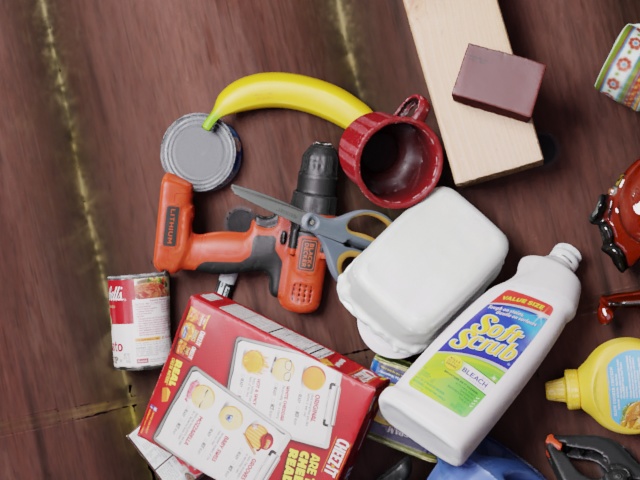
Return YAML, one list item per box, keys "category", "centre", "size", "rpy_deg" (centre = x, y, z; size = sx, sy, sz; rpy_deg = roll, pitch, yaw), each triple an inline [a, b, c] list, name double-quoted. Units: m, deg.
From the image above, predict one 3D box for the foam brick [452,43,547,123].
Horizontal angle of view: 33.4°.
- category: "foam brick"
  centre: [0.169, -0.148, 1.008]
  size: [0.078, 0.051, 0.053]
  rpy_deg: [19, 93, 10]

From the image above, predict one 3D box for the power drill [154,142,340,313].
- category: "power drill"
  centre: [-0.076, -0.022, 1.128]
  size: [0.187, 0.057, 0.184]
  rpy_deg: [8, 96, -2]

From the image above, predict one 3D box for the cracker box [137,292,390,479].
- category: "cracker box"
  centre: [-0.058, 0.170, 1.082]
  size: [0.214, 0.072, 0.164]
  rpy_deg: [25, 101, 16]

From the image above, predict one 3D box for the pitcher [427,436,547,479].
- category: "pitcher"
  centre: [0.139, 0.327, 1.083]
  size: [0.149, 0.144, 0.243]
  rpy_deg: [37, 101, 21]

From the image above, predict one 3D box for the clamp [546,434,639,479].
- category: "clamp"
  centre: [0.295, 0.253, 1.056]
  size: [0.172, 0.120, 0.039]
  rpy_deg: [18, 138, 28]

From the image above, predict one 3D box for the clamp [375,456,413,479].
- category: "clamp"
  centre: [0.014, 0.297, 1.126]
  size: [0.165, 0.036, 0.210]
  rpy_deg: [7, 103, 22]

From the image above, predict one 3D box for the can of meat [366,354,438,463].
- category: "can of meat"
  centre: [0.091, 0.174, 1.119]
  size: [0.102, 0.057, 0.084]
  rpy_deg: [19, 93, 10]

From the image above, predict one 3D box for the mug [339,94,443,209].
- category: "mug"
  centre: [0.073, -0.096, 1.086]
  size: [0.093, 0.081, 0.117]
  rpy_deg: [25, 97, -21]

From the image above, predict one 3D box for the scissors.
- category: "scissors"
  centre: [-0.007, 0.001, 1.092]
  size: [0.201, 0.016, 0.096]
  rpy_deg: [6, 95, -30]

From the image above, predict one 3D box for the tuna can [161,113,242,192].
- category: "tuna can"
  centre: [-0.129, -0.095, 1.170]
  size: [0.086, 0.033, 0.086]
  rpy_deg: [0, 91, 11]

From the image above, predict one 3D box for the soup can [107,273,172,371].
- category: "soup can"
  centre: [-0.195, 0.088, 1.169]
  size: [0.068, 0.068, 0.102]
  rpy_deg: [-4, 90, 11]

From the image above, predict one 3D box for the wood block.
- category: "wood block"
  centre: [0.155, -0.164, 1.084]
  size: [0.091, 0.090, 0.206]
  rpy_deg: [-16, 87, 11]

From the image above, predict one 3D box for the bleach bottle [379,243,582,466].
- category: "bleach bottle"
  centre: [0.171, 0.096, 1.049]
  size: [0.103, 0.068, 0.250]
  rpy_deg: [32, 67, 24]

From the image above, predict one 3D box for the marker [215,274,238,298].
- category: "marker"
  centre: [-0.118, 0.089, 1.178]
  size: [0.020, 0.020, 0.121]
  rpy_deg: [20, 95, 10]

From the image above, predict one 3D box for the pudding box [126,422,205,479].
- category: "pudding box"
  centre: [-0.143, 0.214, 1.176]
  size: [0.113, 0.039, 0.090]
  rpy_deg: [-40, 82, 7]

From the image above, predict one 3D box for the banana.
- category: "banana"
  centre: [-0.025, -0.144, 1.142]
  size: [0.198, 0.037, 0.069]
  rpy_deg: [4, 92, 2]

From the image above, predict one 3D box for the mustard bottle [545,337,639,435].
- category: "mustard bottle"
  centre: [0.324, 0.145, 1.069]
  size: [0.192, 0.058, 0.096]
  rpy_deg: [-6, 95, 11]
